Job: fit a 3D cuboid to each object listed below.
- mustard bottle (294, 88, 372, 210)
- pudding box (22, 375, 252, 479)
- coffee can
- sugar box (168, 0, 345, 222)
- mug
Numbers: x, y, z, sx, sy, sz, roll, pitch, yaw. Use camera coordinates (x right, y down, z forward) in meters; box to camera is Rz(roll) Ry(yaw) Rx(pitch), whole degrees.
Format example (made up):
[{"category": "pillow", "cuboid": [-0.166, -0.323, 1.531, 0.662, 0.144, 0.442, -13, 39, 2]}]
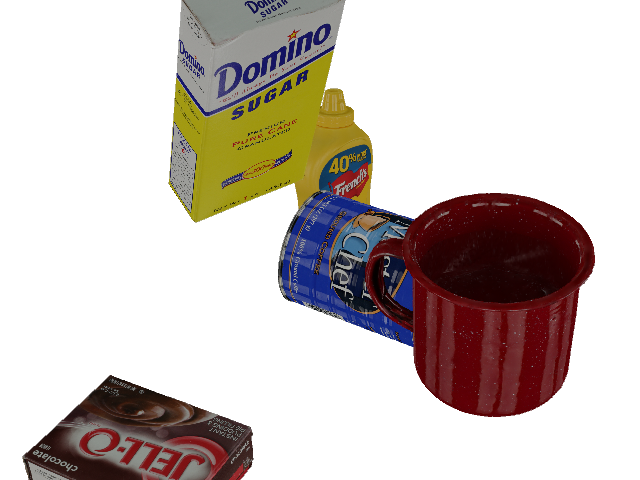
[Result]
[{"category": "mustard bottle", "cuboid": [0.015, -0.064, 1.111, 0.096, 0.192, 0.058, -22, 32, -39]}, {"category": "pudding box", "cuboid": [-0.111, 0.138, 0.663, 0.114, 0.039, 0.089, 14, 33, 23]}, {"category": "coffee can", "cuboid": [0.050, 0.026, 0.897, 0.140, 0.103, 0.102, 19, 8, 25]}, {"category": "sugar box", "cuboid": [-0.045, -0.090, 0.681, 0.093, 0.048, 0.176, -25, -24, -24]}, {"category": "mug", "cuboid": [0.077, 0.032, 0.548, 0.117, 0.081, 0.093, 13, 40, 20]}]
